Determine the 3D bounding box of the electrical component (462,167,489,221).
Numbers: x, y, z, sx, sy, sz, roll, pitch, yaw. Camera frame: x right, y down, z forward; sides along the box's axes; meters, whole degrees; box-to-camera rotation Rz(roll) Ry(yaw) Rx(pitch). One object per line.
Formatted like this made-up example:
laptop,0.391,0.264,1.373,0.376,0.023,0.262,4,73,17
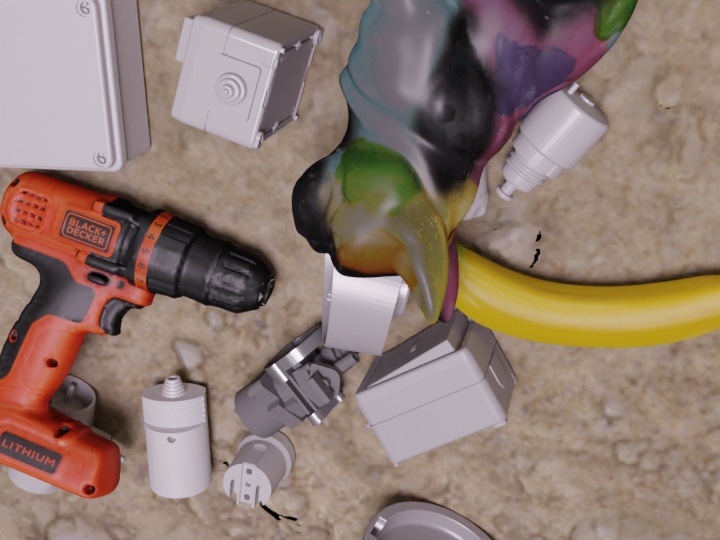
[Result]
electrical component,0.058,-0.062,0.635,0.035,0.035,0.061,0,108,15

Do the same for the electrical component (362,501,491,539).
electrical component,0.041,0.213,0.704,0.108,0.108,0.060,28,120,3

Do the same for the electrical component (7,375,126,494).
electrical component,-0.205,0.125,0.767,0.079,0.043,0.077,27,114,4

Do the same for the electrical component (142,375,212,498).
electrical component,-0.126,0.111,0.742,0.043,0.043,0.081,4,111,13

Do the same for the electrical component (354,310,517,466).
electrical component,0.041,0.073,0.674,0.096,0.061,0.061,-25,102,22

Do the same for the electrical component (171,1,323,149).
electrical component,-0.069,-0.113,0.614,0.061,0.096,0.061,21,114,6

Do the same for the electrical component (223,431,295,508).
electrical component,-0.070,0.136,0.735,0.040,0.046,0.040,5,111,13

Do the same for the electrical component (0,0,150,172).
electrical component,-0.193,-0.120,0.666,0.109,0.056,0.108,3,111,13

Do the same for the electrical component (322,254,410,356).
electrical component,0.000,0.000,0.641,0.064,0.099,0.099,16,113,2

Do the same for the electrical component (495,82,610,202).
electrical component,0.107,-0.071,0.615,0.040,0.040,0.078,39,115,-2
